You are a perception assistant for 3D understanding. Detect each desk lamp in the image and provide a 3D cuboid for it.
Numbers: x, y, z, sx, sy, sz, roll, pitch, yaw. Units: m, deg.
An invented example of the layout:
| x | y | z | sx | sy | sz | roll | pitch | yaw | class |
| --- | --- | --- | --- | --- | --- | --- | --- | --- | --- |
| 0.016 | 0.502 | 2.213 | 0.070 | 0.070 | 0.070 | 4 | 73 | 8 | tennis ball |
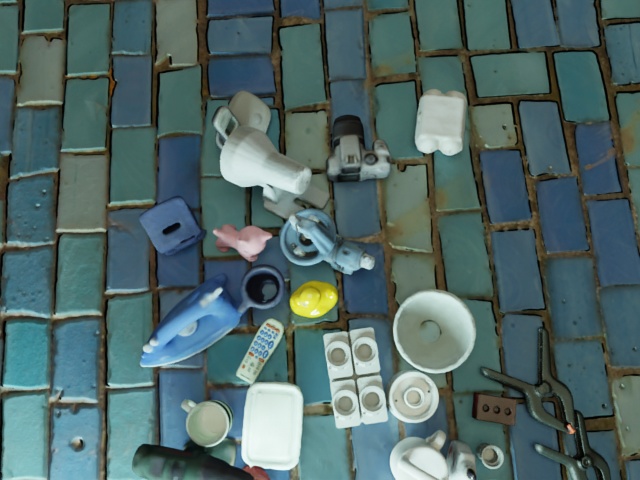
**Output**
| x | y | z | sx | sy | sz | roll | pitch | yaw | class |
| --- | --- | --- | --- | --- | --- | --- | --- | --- | --- |
| -0.088 | -0.129 | 1.181 | 0.203 | 0.213 | 0.118 | 27 | 81 | 7 | desk lamp |

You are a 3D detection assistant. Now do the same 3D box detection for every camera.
| x | y | z | sx | sy | sz | roll | pitch | yaw | class |
| --- | --- | --- | --- | --- | --- | --- | --- | --- | --- |
| 0.081 | -0.205 | 1.249 | 0.143 | 0.101 | 0.137 | -4 | 78 | 1 | camera |

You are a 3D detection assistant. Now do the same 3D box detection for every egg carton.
| x | y | z | sx | sy | sz | roll | pitch | yaw | class |
| --- | --- | --- | --- | --- | --- | --- | --- | --- | --- |
| 0.267 | -0.262 | 1.271 | 0.107 | 0.069 | 0.150 | 6 | 79 | 3 | egg carton |

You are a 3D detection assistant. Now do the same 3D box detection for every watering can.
| x | y | z | sx | sy | sz | roll | pitch | yaw | class |
| --- | --- | --- | --- | --- | --- | --- | --- | --- | --- |
| 0.187 | 0.440 | 1.068 | 0.101 | 0.194 | 0.173 | 10 | 79 | 4 | watering can |

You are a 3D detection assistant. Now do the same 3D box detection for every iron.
| x | y | z | sx | sy | sz | roll | pitch | yaw | class |
| --- | --- | --- | --- | --- | --- | --- | --- | --- | --- |
| -0.278 | 0.175 | 1.161 | 0.258 | 0.141 | 0.118 | -38 | 80 | -6 | iron |

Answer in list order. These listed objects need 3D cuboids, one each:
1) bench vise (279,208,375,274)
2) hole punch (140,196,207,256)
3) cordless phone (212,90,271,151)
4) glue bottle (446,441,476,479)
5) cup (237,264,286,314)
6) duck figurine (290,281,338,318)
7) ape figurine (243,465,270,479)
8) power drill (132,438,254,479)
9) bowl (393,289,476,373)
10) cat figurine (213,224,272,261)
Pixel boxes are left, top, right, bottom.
| x | y | z | sx | sy | sz | roll | pitch | yaw | class |
| --- | --- | --- | --- | --- | --- | --- | --- | --- | --- |
| 0.012 | -0.008 | 1.150 | 0.207 | 0.220 | 0.121 | 5 | 79 | 3 | bench vise |
| -0.314 | -0.030 | 1.230 | 0.108 | 0.091 | 0.101 | -28 | 79 | -4 | hole punch |
| -0.174 | -0.261 | 1.224 | 0.094 | 0.185 | 0.148 | 18 | 80 | 6 | cordless phone |
| 0.271 | 0.428 | 1.079 | 0.037 | 0.173 | 0.078 | 9 | 79 | 4 | glue bottle |
| -0.122 | 0.112 | 1.194 | 0.091 | 0.095 | 0.118 | 42 | 83 | 9 | cup |
| -0.014 | 0.120 | 1.193 | 0.104 | 0.086 | 0.077 | -14 | 78 | -1 | duck figurine |
| -0.134 | 0.483 | 1.121 | 0.078 | 0.092 | 0.076 | 0 | 78 | 2 | ape figurine |
| -0.222 | 0.422 | 1.076 | 0.229 | 0.208 | 0.076 | 7 | 79 | 3 | power drill |
| 0.231 | 0.188 | 1.179 | 0.167 | 0.075 | 0.167 | 0 | 79 | 2 | bowl |
| -0.164 | -0.001 | 1.206 | 0.127 | 0.118 | 0.067 | 16 | 79 | 5 | cat figurine |
